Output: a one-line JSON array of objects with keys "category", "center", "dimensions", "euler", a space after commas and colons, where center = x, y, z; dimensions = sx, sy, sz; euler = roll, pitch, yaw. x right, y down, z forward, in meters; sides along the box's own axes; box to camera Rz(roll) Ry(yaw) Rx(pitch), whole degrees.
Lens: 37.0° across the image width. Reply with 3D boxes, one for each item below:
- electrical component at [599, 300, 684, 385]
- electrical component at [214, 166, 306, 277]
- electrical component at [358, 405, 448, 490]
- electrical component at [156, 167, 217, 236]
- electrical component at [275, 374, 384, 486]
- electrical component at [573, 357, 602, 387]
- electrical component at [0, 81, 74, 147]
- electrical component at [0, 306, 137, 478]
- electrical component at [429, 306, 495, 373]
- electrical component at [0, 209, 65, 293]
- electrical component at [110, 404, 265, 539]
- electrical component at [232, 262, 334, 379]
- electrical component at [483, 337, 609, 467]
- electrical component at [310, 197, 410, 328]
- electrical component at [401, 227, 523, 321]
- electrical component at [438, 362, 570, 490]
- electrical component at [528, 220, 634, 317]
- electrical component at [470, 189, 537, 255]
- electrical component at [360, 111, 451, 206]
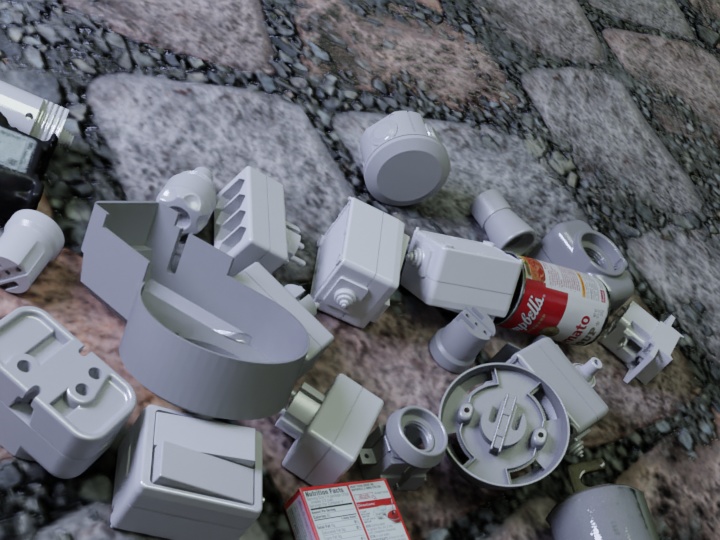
[{"category": "electrical component", "center": [0.269, 0.067, 1.035], "dimensions": [0.064, 0.042, 0.081], "euler": [41, 38, 6]}, {"category": "electrical component", "center": [-0.073, -0.026, 0.862], "dimensions": [0.076, 0.047, 0.083], "euler": [28, 38, -34]}, {"category": "electrical component", "center": [0.032, 0.130, 0.781], "dimensions": [0.066, 0.055, 0.048], "euler": [6, 49, -33]}, {"category": "electrical component", "center": [-0.134, -0.058, 0.848], "dimensions": [0.043, 0.043, 0.062], "euler": [31, 38, -9]}, {"category": "electrical component", "center": [-0.034, 0.105, 0.762], "dimensions": [0.077, 0.047, 0.065], "euler": [34, 39, -2]}, {"category": "electrical component", "center": [0.186, 0.097, 0.926], "dimensions": [0.035, 0.061, 0.035], "euler": [21, 42, -20]}, {"category": "electrical component", "center": [-0.255, -0.113, 0.808], "dimensions": [0.081, 0.043, 0.043], "euler": [23, 42, -18]}, {"category": "electrical component", "center": [-0.192, 0.078, 0.658], "dimensions": [0.095, 0.059, 0.053], "euler": [40, 39, 3]}, {"category": "electrical component", "center": [0.087, 0.058, 0.901], "dimensions": [0.040, 0.046, 0.040], "euler": [21, 42, -20]}, {"category": "electrical component", "center": [-0.230, -0.012, 0.734], "dimensions": [0.040, 0.040, 0.046], "euler": [31, 45, -9]}, {"category": "electrical component", "center": [-0.100, 0.130, 0.676], "dimensions": [0.096, 0.061, 0.061], "euler": [18, 43, -23]}, {"category": "electrical component", "center": [-0.058, 0.035, 0.813], "dimensions": [0.083, 0.047, 0.076], "euler": [44, 39, 7]}, {"category": "electrical component", "center": [0.157, 0.113, 0.889], "dimensions": [0.061, 0.061, 0.096], "euler": [-21, 66, -47]}, {"category": "electrical component", "center": [0.000, 0.000, 0.878], "dimensions": [0.061, 0.061, 0.096], "euler": [25, 41, -16]}, {"category": "electrical component", "center": [0.080, 0.005, 0.926], "dimensions": [0.096, 0.061, 0.062], "euler": [10, 13, -25]}, {"category": "electrical component", "center": [0.108, 0.120, 0.819], "dimensions": [0.099, 0.064, 0.099], "euler": [0, 70, 0]}, {"category": "electrical component", "center": [0.217, 0.000, 1.046], "dimensions": [0.054, 0.059, 0.095], "euler": [-12, 60, -43]}, {"category": "electrical component", "center": [0.136, -0.046, 1.045], "dimensions": [0.044, 0.044, 0.065], "euler": [-4, 50, -40]}, {"category": "electrical component", "center": [0.040, -0.103, 0.997], "dimensions": [0.080, 0.080, 0.051], "euler": [14, 39, -27]}]
